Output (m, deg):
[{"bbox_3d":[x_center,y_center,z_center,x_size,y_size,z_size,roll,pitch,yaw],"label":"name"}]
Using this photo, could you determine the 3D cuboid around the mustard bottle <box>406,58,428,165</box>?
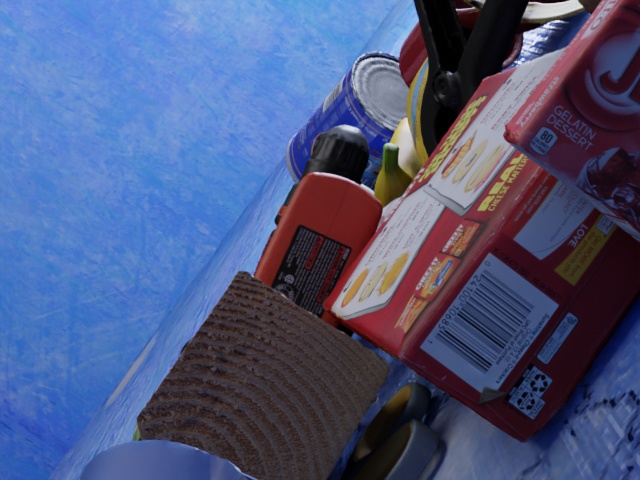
[{"bbox_3d":[0.100,-0.102,0.835,0.191,0.058,0.096,-91,5,-78],"label":"mustard bottle"}]

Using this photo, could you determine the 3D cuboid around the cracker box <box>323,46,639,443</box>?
[{"bbox_3d":[0.088,-0.006,0.507,0.164,0.072,0.214,-54,7,-3],"label":"cracker box"}]

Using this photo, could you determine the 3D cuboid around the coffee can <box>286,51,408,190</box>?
[{"bbox_3d":[0.042,-0.109,1.093,0.141,0.102,0.102,-46,12,47],"label":"coffee can"}]

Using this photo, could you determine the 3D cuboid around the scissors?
[{"bbox_3d":[0.003,0.146,0.567,0.202,0.016,0.096,-50,7,37],"label":"scissors"}]

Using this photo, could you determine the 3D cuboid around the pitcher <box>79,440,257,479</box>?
[{"bbox_3d":[-0.083,0.215,0.416,0.145,0.149,0.242,-4,39,25],"label":"pitcher"}]

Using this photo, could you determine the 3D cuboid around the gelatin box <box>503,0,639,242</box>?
[{"bbox_3d":[0.122,-0.040,0.379,0.073,0.089,0.030,-53,9,7],"label":"gelatin box"}]

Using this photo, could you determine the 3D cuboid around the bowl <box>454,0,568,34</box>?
[{"bbox_3d":[0.163,-0.216,0.862,0.162,0.055,0.162,-24,36,18],"label":"bowl"}]

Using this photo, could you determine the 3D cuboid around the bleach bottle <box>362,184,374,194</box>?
[{"bbox_3d":[-0.004,-0.004,1.027,0.251,0.068,0.102,-173,99,-83],"label":"bleach bottle"}]

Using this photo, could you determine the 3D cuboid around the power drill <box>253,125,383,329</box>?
[{"bbox_3d":[-0.005,0.001,0.709,0.188,0.057,0.184,159,133,-86],"label":"power drill"}]

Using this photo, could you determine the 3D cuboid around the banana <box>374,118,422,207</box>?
[{"bbox_3d":[0.070,-0.058,0.902,0.197,0.037,0.070,-62,-15,-75],"label":"banana"}]

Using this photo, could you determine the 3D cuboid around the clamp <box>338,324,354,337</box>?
[{"bbox_3d":[0.008,0.067,0.792,0.210,0.036,0.165,-60,9,-22],"label":"clamp"}]

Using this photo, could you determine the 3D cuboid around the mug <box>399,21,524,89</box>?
[{"bbox_3d":[0.117,-0.180,0.943,0.082,0.093,0.117,130,128,-63],"label":"mug"}]

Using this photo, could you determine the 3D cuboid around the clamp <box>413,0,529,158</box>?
[{"bbox_3d":[0.089,-0.109,0.697,0.120,0.039,0.171,-128,38,-55],"label":"clamp"}]

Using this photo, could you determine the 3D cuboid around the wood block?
[{"bbox_3d":[-0.037,0.101,0.589,0.090,0.090,0.206,-57,-3,-18],"label":"wood block"}]
